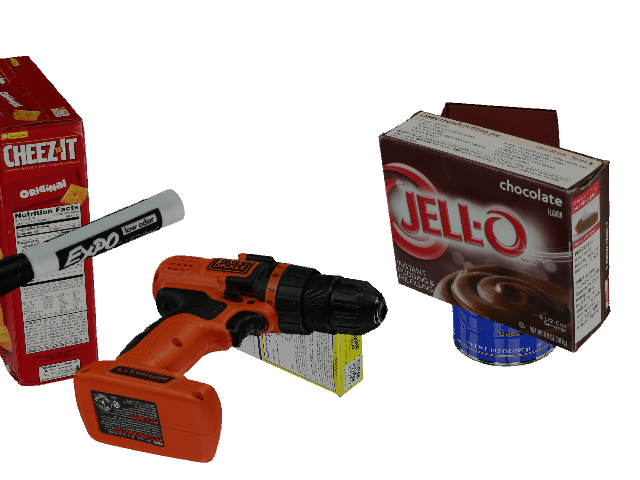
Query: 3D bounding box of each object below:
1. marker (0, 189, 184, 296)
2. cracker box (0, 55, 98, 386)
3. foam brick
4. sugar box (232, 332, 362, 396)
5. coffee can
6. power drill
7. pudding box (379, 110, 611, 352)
[{"bbox_3d":[-0.128,0.002,0.571,0.120,0.020,0.020,-25,14,-32],"label":"marker"},{"bbox_3d":[-0.234,-0.018,0.838,0.072,0.214,0.164,-11,30,-25],"label":"cracker box"},{"bbox_3d":[0.119,-0.058,0.729,0.078,0.051,0.053,4,-23,-3],"label":"foam brick"},{"bbox_3d":[-0.036,0.094,1.159,0.176,0.093,0.048,22,38,35],"label":"sugar box"},{"bbox_3d":[0.174,0.032,1.007,0.103,0.140,0.103,-5,28,3],"label":"coffee can"},{"bbox_3d":[-0.065,0.073,0.738,0.185,0.057,0.187,4,28,24],"label":"power drill"},{"bbox_3d":[0.084,-0.007,0.520,0.114,0.090,0.039,19,44,38],"label":"pudding box"}]
